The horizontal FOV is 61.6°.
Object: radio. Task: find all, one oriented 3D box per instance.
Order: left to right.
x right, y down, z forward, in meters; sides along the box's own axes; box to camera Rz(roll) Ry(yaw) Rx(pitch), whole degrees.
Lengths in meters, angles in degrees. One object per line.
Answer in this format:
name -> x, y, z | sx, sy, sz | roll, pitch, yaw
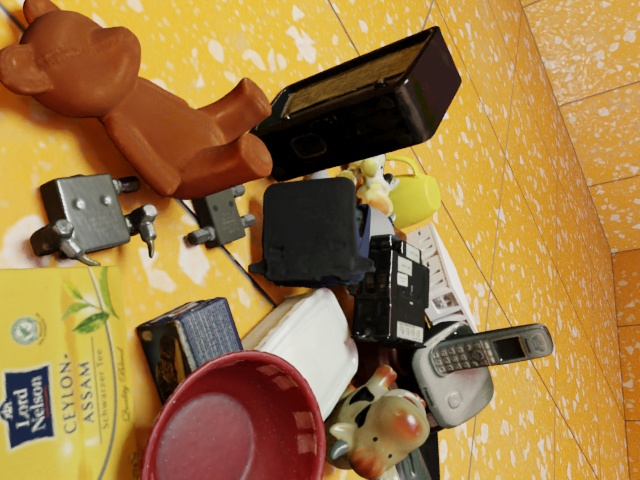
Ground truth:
radio -> 0.032, -0.147, 0.611 | 0.073, 0.230, 0.131 | 55, 45, -28

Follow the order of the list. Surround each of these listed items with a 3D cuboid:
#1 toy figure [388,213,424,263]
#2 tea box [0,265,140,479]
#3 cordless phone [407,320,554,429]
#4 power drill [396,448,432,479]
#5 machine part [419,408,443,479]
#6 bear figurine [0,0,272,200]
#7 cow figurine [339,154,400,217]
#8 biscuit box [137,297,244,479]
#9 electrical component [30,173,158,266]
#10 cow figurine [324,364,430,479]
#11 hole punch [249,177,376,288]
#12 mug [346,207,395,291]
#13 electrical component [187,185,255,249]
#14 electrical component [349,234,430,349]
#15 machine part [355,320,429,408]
toy figure -> 0.103, 0.016, 0.780 | 0.064, 0.057, 0.155 | 13, 33, -28
tea box -> -0.185, 0.105, 0.359 | 0.098, 0.068, 0.169 | -1, 81, -56
cordless phone -> 0.223, 0.171, 0.717 | 0.146, 0.184, 0.089 | 65, 29, -18
power drill -> 0.090, 0.352, 0.658 | 0.207, 0.086, 0.232 | -14, 89, -52
machine part -> 0.160, 0.309, 0.793 | 0.084, 0.039, 0.138 | -12, 93, -37
bear figurine -> -0.144, -0.123, 0.447 | 0.195, 0.132, 0.120 | 49, 27, -42
cow figurine -> 0.069, -0.114, 0.795 | 0.098, 0.068, 0.167 | -42, 114, -58
biscuit box -> -0.093, 0.156, 0.479 | 0.063, 0.059, 0.202 | -23, 98, -54
electrical component -> -0.177, -0.016, 0.430 | 0.102, 0.045, 0.078 | -8, 87, -56
cow figurine -> 0.049, 0.201, 0.565 | 0.085, 0.195, 0.127 | 43, 58, 2
hole punch -> -0.001, -0.002, 0.609 | 0.092, 0.142, 0.115 | 39, 51, -70
mug -> 0.038, 0.018, 0.703 | 0.107, 0.081, 0.109 | -18, 105, -46
electrical component -> -0.105, -0.027, 0.556 | 0.094, 0.021, 0.063 | -26, 101, -54
electrical component -> 0.087, 0.063, 0.655 | 0.114, 0.058, 0.134 | 28, 62, -53
machine part -> 0.104, 0.161, 0.761 | 0.179, 0.056, 0.179 | 25, 59, -50
